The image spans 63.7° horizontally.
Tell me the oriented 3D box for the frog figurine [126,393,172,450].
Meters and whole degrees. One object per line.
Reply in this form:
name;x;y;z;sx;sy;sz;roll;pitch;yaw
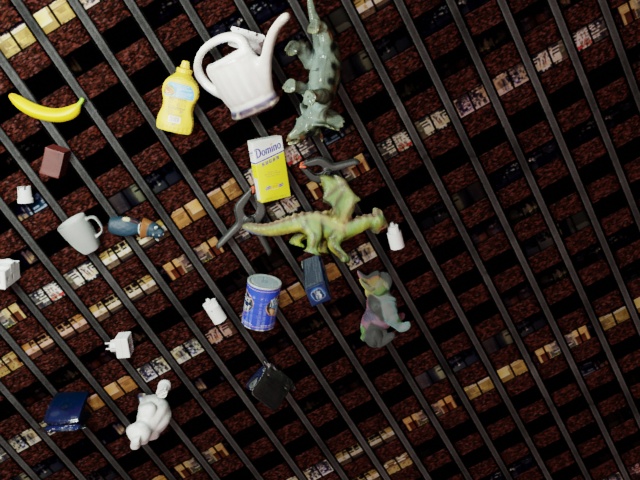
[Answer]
frog figurine;-0.531;0.565;1.600;0.123;0.135;0.161;4;16;-7

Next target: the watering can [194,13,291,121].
watering can;-0.177;-0.431;1.318;0.346;0.220;0.106;-8;34;35

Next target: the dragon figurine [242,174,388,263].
dragon figurine;0.005;-0.075;1.487;0.409;0.241;0.123;17;8;-12
